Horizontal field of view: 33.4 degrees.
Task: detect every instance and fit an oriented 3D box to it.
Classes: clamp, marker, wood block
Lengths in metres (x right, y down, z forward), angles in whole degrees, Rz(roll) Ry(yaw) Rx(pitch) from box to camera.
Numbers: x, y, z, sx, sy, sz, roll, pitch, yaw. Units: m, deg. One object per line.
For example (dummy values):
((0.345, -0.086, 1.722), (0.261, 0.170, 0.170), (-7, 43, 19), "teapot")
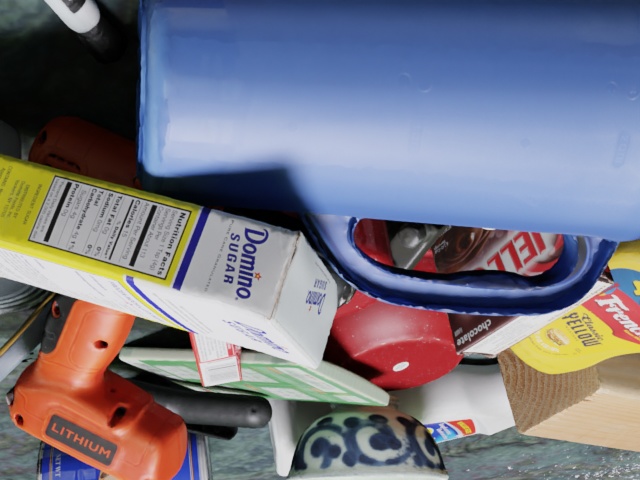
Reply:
((-0.122, 0.128, 0.828), (0.171, 0.039, 0.120), (13, 155, -24), "clamp")
((-0.119, -0.116, 0.468), (0.020, 0.020, 0.121), (-17, 148, 13), "marker")
((0.255, 0.116, 0.886), (0.205, 0.090, 0.091), (15, 141, -34), "wood block")

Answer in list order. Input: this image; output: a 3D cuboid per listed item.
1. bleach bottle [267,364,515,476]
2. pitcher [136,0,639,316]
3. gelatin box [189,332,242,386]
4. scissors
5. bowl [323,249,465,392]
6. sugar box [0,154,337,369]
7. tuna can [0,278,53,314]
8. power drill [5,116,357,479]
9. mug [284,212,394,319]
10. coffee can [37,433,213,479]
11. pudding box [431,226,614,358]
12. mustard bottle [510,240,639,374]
((0.082, 0.142, 0.910), (0.250, 0.068, 0.102), (-9, 149, -6), "bleach bottle")
((0.038, -0.057, 0.494), (0.242, 0.149, 0.145), (1, 151, -11), "pitcher")
((-0.070, 0.043, 0.693), (0.030, 0.073, 0.089), (-8, 148, -5), "gelatin box")
((-0.142, 0.019, 0.673), (0.202, 0.096, 0.016), (-44, 102, 8), "scissors")
((0.054, 0.069, 0.787), (0.162, 0.055, 0.162), (-7, 150, -4), "bowl")
((-0.084, 0.007, 0.479), (0.176, 0.048, 0.093), (12, 165, 15), "sugar box")
((-0.202, 0.011, 0.641), (0.086, 0.034, 0.086), (-7, 149, -4), "tuna can")
((-0.086, 0.044, 0.582), (0.184, 0.057, 0.188), (26, 116, 9), "power drill")
((-0.004, 0.001, 0.632), (0.093, 0.081, 0.117), (-3, 149, -12), "mug")
((-0.164, 0.214, 0.921), (0.140, 0.103, 0.103), (-6, 149, -5), "coffee can")
((0.124, 0.012, 0.677), (0.039, 0.090, 0.114), (11, 144, -31), "pudding box")
((0.211, 0.037, 0.720), (0.192, 0.058, 0.096), (-19, 120, 43), "mustard bottle")
